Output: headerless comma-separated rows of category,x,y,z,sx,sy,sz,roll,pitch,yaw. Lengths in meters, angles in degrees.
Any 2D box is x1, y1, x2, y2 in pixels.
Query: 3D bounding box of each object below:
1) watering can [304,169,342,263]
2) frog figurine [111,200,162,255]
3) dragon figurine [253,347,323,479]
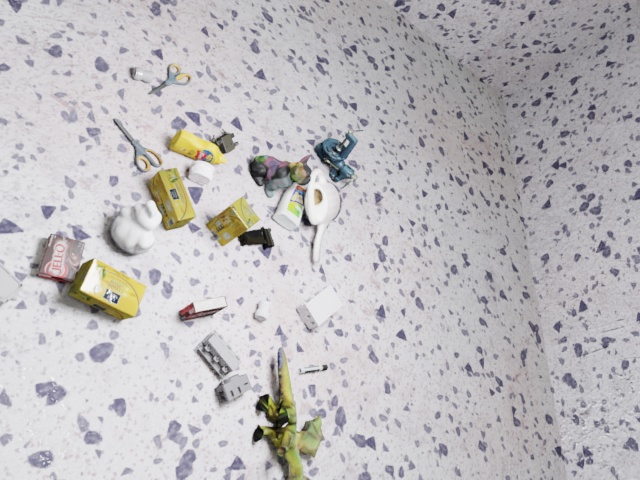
watering can,0.006,-0.099,1.968,0.225,0.104,0.346,-14,102,-66
frog figurine,-0.512,-0.036,1.453,0.124,0.157,0.138,-20,83,-44
dragon figurine,-0.075,0.561,1.588,0.239,0.121,0.419,40,47,-42
